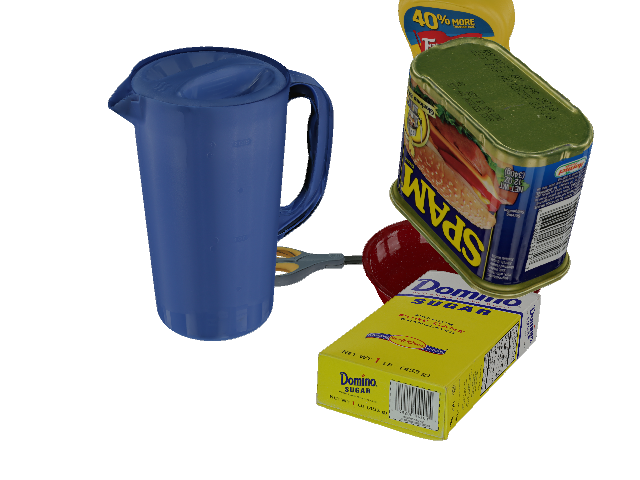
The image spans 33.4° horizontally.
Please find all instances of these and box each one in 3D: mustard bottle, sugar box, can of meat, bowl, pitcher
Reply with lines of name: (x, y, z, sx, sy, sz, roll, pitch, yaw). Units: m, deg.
mustard bottle: (0.115, -0.177, 0.893, 0.096, 0.058, 0.191, 15, -35, 25)
sugar box: (0.080, 0.073, 0.741, 0.093, 0.048, 0.175, 13, 26, 26)
can of meat: (0.080, -0.037, 0.513, 0.057, 0.084, 0.102, -20, 47, -23)
bowl: (0.116, 0.042, 0.963, 0.162, 0.055, 0.162, 2, 33, -2)
pitcher: (-0.083, -0.038, 0.932, 0.149, 0.243, 0.144, 16, 34, 23)

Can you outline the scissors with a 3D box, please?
scissors: (0.007, 0.030, 1.170, 0.202, 0.016, 0.096, 4, 23, 5)
